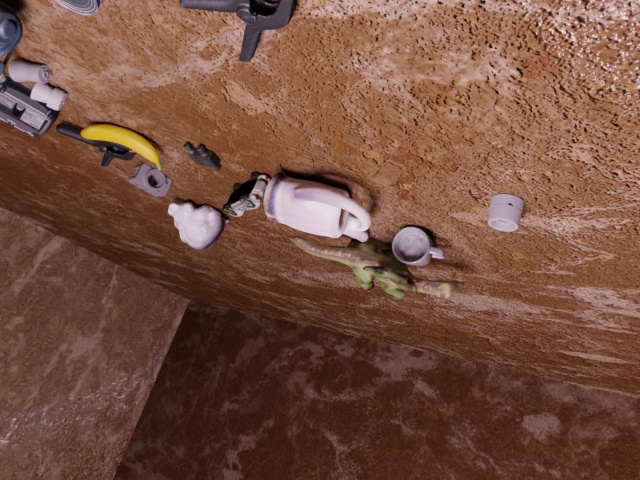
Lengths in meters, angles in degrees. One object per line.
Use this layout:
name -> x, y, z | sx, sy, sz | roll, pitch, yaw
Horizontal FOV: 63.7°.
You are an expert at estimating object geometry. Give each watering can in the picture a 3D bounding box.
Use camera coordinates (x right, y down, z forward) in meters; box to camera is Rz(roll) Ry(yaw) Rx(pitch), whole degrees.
watering can -> 0.003, -0.056, 1.113 | 0.225, 0.105, 0.344 | 15, 171, 12

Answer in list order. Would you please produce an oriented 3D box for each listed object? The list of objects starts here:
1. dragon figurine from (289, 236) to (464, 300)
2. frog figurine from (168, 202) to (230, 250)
dragon figurine -> 0.126, 0.059, 1.184 | 0.410, 0.123, 0.242 | 16, 175, -6
frog figurine -> -0.358, -0.053, 1.470 | 0.158, 0.126, 0.135 | 38, 122, -23
